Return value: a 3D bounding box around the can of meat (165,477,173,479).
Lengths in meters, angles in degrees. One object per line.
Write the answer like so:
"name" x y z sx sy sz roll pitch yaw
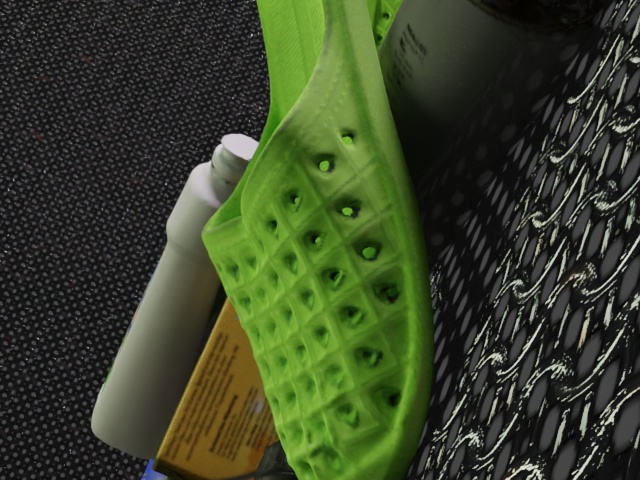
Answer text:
"can of meat" -0.063 0.163 0.788 0.102 0.084 0.057 -73 8 -74

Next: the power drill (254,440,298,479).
"power drill" -0.049 0.198 0.482 0.184 0.057 0.188 -69 4 -47

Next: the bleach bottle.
"bleach bottle" -0.089 0.034 0.734 0.102 0.068 0.251 -68 2 -57

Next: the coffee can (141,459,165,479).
"coffee can" -0.113 0.248 0.855 0.103 0.103 0.140 118 175 -59
